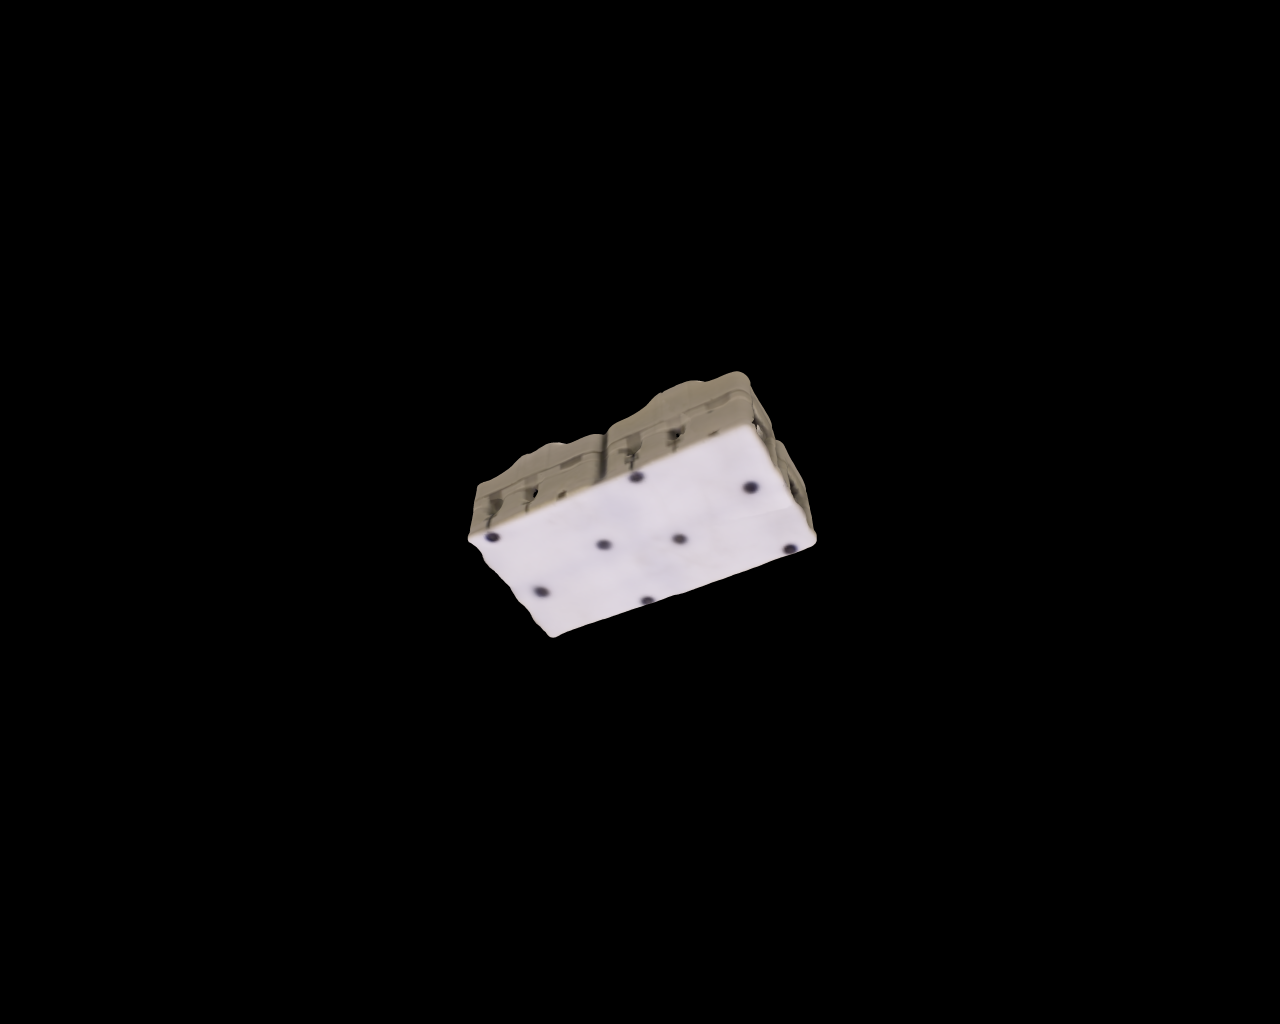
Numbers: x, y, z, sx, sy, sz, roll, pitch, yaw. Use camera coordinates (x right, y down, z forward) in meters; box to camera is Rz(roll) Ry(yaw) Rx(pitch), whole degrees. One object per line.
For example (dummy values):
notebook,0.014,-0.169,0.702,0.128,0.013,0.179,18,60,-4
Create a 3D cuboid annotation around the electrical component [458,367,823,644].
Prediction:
electrical component,0.001,-0.003,0.650,0.186,0.105,0.060,-22,38,18
